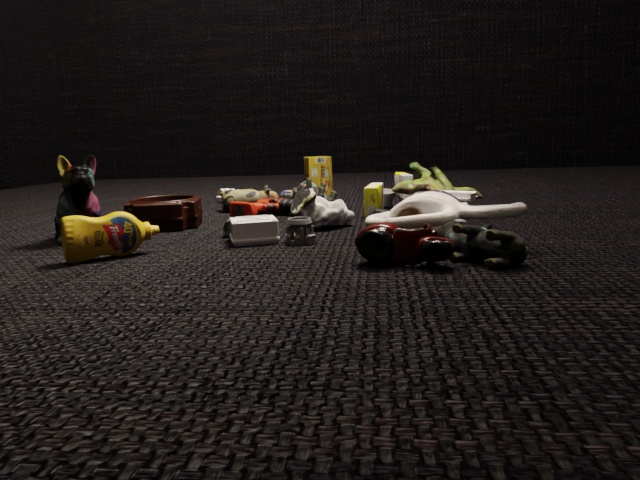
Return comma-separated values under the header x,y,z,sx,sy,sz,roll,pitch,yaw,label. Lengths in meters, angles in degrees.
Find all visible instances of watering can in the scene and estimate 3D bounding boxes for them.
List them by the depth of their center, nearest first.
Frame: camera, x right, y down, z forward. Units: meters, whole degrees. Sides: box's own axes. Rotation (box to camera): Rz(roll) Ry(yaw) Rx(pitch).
x,y,z,sx,sy,sz,roll,pitch,yaw,label
0.279,-0.058,1.159,0.347,0.103,0.226,-4,9,21,watering can

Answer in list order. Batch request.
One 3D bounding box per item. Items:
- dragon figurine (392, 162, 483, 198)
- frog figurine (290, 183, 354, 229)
x,y,z,sx,sy,sz,roll,pitch,yaw,label
0.427,-0.155,1.749,0.410,0.120,0.247,9,25,-16,dragon figurine
0.004,-0.070,1.383,0.158,0.124,0.137,33,-17,-26,frog figurine
